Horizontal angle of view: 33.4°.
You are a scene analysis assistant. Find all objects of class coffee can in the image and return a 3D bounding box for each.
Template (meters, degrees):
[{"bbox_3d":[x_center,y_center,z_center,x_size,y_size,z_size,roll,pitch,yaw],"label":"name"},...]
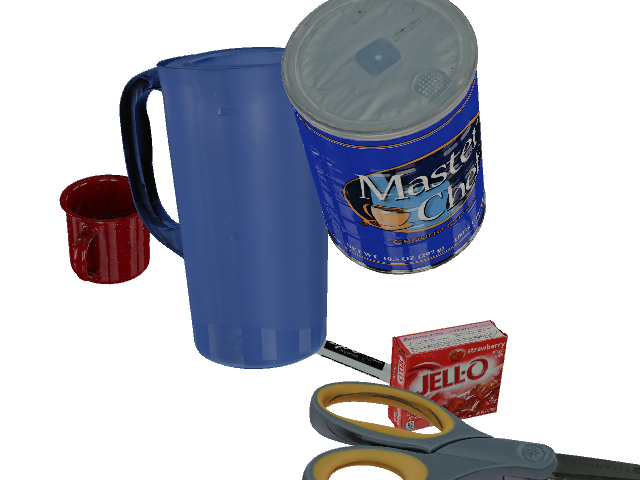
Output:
[{"bbox_3d":[0.041,-0.059,0.609,0.103,0.102,0.140,0,-32,11],"label":"coffee can"}]

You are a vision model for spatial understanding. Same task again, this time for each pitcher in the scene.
[{"bbox_3d":[-0.063,-0.029,0.841,0.144,0.243,0.149,-10,18,-27],"label":"pitcher"}]

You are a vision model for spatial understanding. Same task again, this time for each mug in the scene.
[{"bbox_3d":[-0.217,-0.003,1.074,0.093,0.081,0.117,9,33,8],"label":"mug"}]

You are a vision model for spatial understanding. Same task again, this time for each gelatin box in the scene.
[{"bbox_3d":[0.098,0.106,0.833,0.089,0.073,0.030,-8,29,-20],"label":"gelatin box"}]

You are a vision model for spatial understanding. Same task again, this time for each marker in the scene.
[{"bbox_3d":[0.021,0.117,1.092,0.121,0.020,0.020,21,2,5],"label":"marker"}]

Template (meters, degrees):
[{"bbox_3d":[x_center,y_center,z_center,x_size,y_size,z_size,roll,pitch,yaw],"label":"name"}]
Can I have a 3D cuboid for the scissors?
[{"bbox_3d":[0.080,0.107,0.467,0.202,0.016,0.096,14,32,23],"label":"scissors"}]
